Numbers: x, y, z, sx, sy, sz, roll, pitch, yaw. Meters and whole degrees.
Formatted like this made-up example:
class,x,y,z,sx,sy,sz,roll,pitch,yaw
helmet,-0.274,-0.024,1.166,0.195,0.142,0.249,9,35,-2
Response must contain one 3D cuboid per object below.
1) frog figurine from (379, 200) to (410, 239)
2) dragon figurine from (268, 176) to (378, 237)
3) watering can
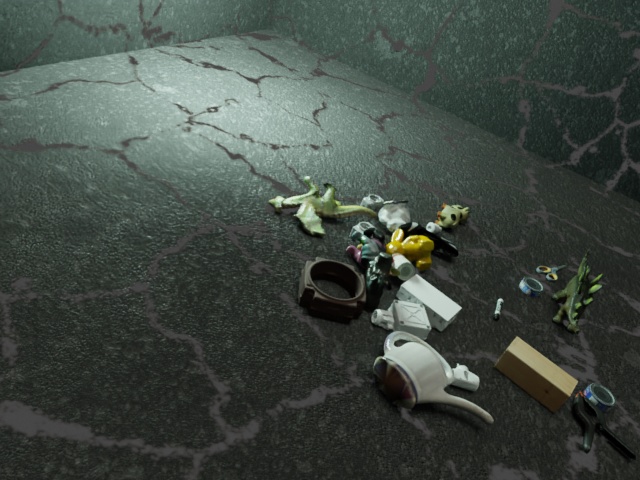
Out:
class,x,y,z,sx,sy,sz,roll,pitch,yaw
frog figurine,0.305,-0.071,2.067,0.137,0.121,0.161,3,72,-39
dragon figurine,0.006,-0.098,1.954,0.411,0.119,0.248,21,50,4
watering can,0.287,0.385,1.387,0.226,0.102,0.353,-13,46,-38
